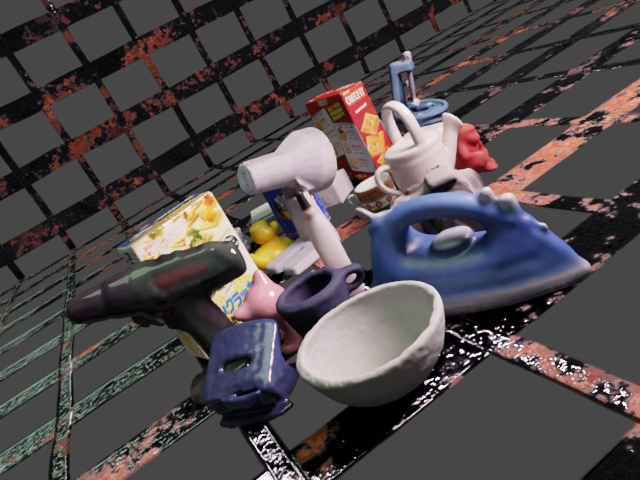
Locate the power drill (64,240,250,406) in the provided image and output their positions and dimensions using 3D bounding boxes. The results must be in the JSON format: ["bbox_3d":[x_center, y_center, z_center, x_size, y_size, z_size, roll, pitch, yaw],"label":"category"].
[{"bbox_3d":[-0.183,0.111,0.766,0.230,0.209,0.075,-32,19,-9],"label":"power drill"}]

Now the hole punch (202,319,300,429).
[{"bbox_3d":[-0.086,0.159,0.687,0.108,0.091,0.101,-20,21,25],"label":"hole punch"}]

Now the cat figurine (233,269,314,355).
[{"bbox_3d":[-0.047,0.088,0.775,0.127,0.118,0.067,-27,19,5],"label":"cat figurine"}]

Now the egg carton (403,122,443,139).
[{"bbox_3d":[0.217,-0.192,1.199,0.107,0.069,0.149,-41,22,-32],"label":"egg carton"}]

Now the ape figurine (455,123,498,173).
[{"bbox_3d":[0.269,-0.164,1.020,0.076,0.092,0.078,-12,25,40],"label":"ape figurine"}]

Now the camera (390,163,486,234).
[{"bbox_3d":[0.175,-0.043,0.823,0.143,0.101,0.137,-25,19,11],"label":"camera"}]

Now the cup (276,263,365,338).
[{"bbox_3d":[0.016,0.089,0.717,0.118,0.095,0.091,-30,19,-4],"label":"cup"}]

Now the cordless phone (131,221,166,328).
[{"bbox_3d":[-0.337,0.068,1.133,0.093,0.185,0.148,-9,27,44],"label":"cordless phone"}]

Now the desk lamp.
[{"bbox_3d":[-0.046,-0.076,1.048,0.204,0.214,0.117,-41,22,-32],"label":"desk lamp"}]

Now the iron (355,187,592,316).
[{"bbox_3d":[0.162,-0.001,0.669,0.257,0.142,0.119,-13,24,38],"label":"iron"}]

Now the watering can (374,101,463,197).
[{"bbox_3d":[0.165,-0.151,0.972,0.173,0.194,0.100,-40,22,-30],"label":"watering can"}]

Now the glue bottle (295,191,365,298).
[{"bbox_3d":[0.008,0.003,0.830,0.037,0.173,0.078,-29,19,-2],"label":"glue bottle"}]

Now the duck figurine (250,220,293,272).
[{"bbox_3d":[-0.109,0.005,1.126,0.077,0.086,0.105,-6,29,49],"label":"duck figurine"}]

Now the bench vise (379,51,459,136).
[{"bbox_3d":[0.181,-0.289,1.268,0.207,0.220,0.121,-22,20,18],"label":"bench vise"}]

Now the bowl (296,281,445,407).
[{"bbox_3d":[0.063,0.119,0.602,0.167,0.075,0.167,-25,19,10],"label":"bowl"}]
